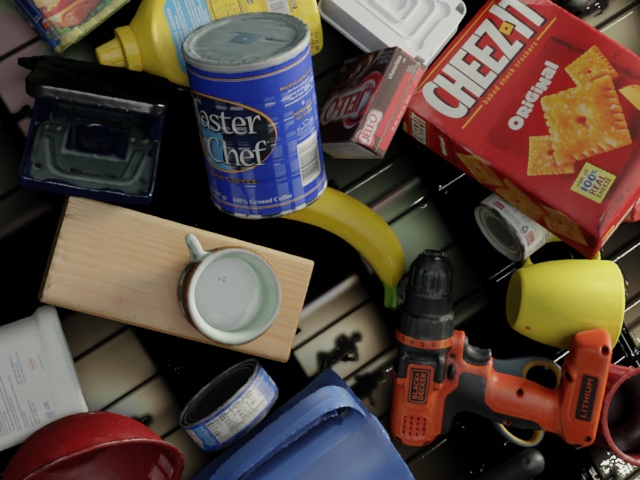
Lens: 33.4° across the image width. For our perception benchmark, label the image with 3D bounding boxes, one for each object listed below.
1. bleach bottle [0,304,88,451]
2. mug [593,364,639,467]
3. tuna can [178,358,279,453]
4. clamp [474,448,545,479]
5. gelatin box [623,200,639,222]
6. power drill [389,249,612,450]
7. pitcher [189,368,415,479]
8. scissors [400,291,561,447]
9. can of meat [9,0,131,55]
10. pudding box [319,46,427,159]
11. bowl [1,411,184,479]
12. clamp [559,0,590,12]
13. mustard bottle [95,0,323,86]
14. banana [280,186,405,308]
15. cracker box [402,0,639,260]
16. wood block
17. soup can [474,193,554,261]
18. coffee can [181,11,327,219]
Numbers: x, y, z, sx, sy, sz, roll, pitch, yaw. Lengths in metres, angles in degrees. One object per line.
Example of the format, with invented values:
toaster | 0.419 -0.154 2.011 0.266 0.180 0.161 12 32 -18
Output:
bleach bottle | -0.321 0.138 0.856 0.250 0.068 0.102 -18 97 -13
mug | 0.300 0.164 1.021 0.117 0.082 0.093 11 88 -16
tuna can | -0.077 0.141 0.912 0.086 0.086 0.033 -40 102 -12
clamp | 0.130 0.238 0.964 0.171 0.120 0.039 -22 57 -12
gelatin box | 0.302 -0.040 1.015 0.073 0.089 0.030 -14 95 -15
power drill | 0.159 0.105 0.952 0.188 0.057 0.184 7 108 7
pitcher | -0.049 0.222 0.895 0.242 0.145 0.149 -35 103 -10
scissors | 0.165 0.106 1.017 0.096 0.016 0.201 -36 100 -14
can of meat | -0.208 -0.215 0.887 0.102 0.057 0.084 -41 104 -11
pudding box | 0.038 -0.116 0.927 0.039 0.114 0.090 30 82 -19
bowl | -0.195 0.188 0.868 0.162 0.162 0.055 -19 57 -15
clamp | 0.300 -0.326 1.038 0.209 0.036 0.164 -20 96 -17
mustard bottle | -0.098 -0.182 0.916 0.191 0.058 0.096 -19 106 -15
banana | 0.006 -0.013 0.959 0.197 0.037 0.069 32 83 -14
cracker box | 0.204 -0.112 0.950 0.214 0.072 0.164 37 79 16
wood block | -0.123 0.033 0.896 0.206 0.090 0.091 16 85 -15
soup can | 0.204 -0.035 0.999 0.102 0.069 0.068 -38 100 -12
coffee can | -0.052 -0.103 0.879 0.102 0.103 0.140 -18 125 -15
